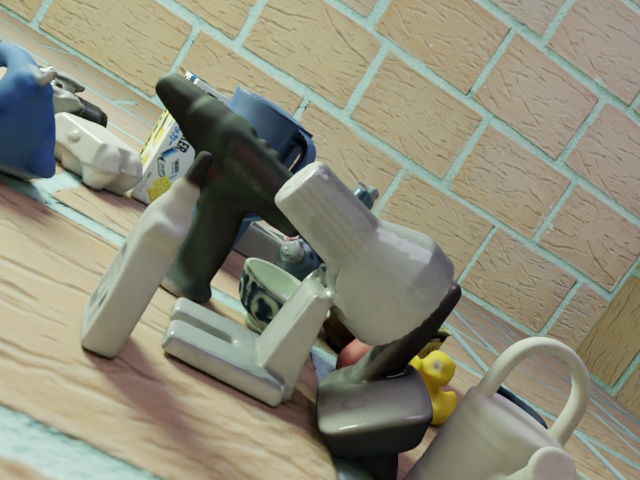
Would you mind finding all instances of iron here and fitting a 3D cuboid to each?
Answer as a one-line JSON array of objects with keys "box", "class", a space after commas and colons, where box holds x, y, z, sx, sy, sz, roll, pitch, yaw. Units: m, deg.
[{"box": [-0.389, -0.176, 0.676, 0.257, 0.141, 0.119, 38, 9, 34], "class": "iron"}]

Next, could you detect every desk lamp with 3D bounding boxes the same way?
[{"box": [-0.006, 0.047, 0.547, 0.204, 0.213, 0.117, 31, 8, -16], "class": "desk lamp"}]

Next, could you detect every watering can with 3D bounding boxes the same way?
[{"box": [0.170, 0.178, 0.509, 0.101, 0.194, 0.172, 29, 8, -24], "class": "watering can"}]

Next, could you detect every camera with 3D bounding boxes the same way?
[{"box": [-0.428, -0.224, 0.975, 0.137, 0.101, 0.142, 26, 10, -43], "class": "camera"}]

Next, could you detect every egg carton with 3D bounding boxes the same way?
[{"box": [-0.341, -0.131, 0.859, 0.150, 0.069, 0.107, 35, 8, 19], "class": "egg carton"}]

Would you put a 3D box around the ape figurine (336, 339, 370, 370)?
[{"box": [0.069, 0.142, 0.716, 0.076, 0.092, 0.077, 31, 7, -11], "class": "ape figurine"}]

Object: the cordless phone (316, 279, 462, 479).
[{"box": [0.077, 0.118, 0.550, 0.094, 0.185, 0.147, 32, 7, -7], "class": "cordless phone"}]

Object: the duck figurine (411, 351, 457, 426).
[{"box": [0.149, 0.191, 0.763, 0.105, 0.086, 0.077, 29, 8, -24], "class": "duck figurine"}]

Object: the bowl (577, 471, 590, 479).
[{"box": [0.248, 0.288, 0.590, 0.167, 0.074, 0.167, 32, 7, -4], "class": "bowl"}]

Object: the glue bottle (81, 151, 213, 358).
[{"box": [-0.132, 0.005, 0.454, 0.037, 0.173, 0.078, 29, 8, -25], "class": "glue bottle"}]

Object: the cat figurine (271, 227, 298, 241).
[{"box": [-0.051, -0.007, 1.086, 0.127, 0.117, 0.067, 38, 9, 34], "class": "cat figurine"}]

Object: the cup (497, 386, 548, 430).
[{"box": [0.215, 0.235, 0.715, 0.091, 0.095, 0.118, 33, 7, 4], "class": "cup"}]

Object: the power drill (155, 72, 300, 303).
[{"box": [-0.131, -0.047, 0.654, 0.229, 0.208, 0.075, 32, 7, -3], "class": "power drill"}]

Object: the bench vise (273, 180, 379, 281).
[{"box": [0.018, 0.010, 0.867, 0.121, 0.219, 0.207, 33, 7, 3], "class": "bench vise"}]
